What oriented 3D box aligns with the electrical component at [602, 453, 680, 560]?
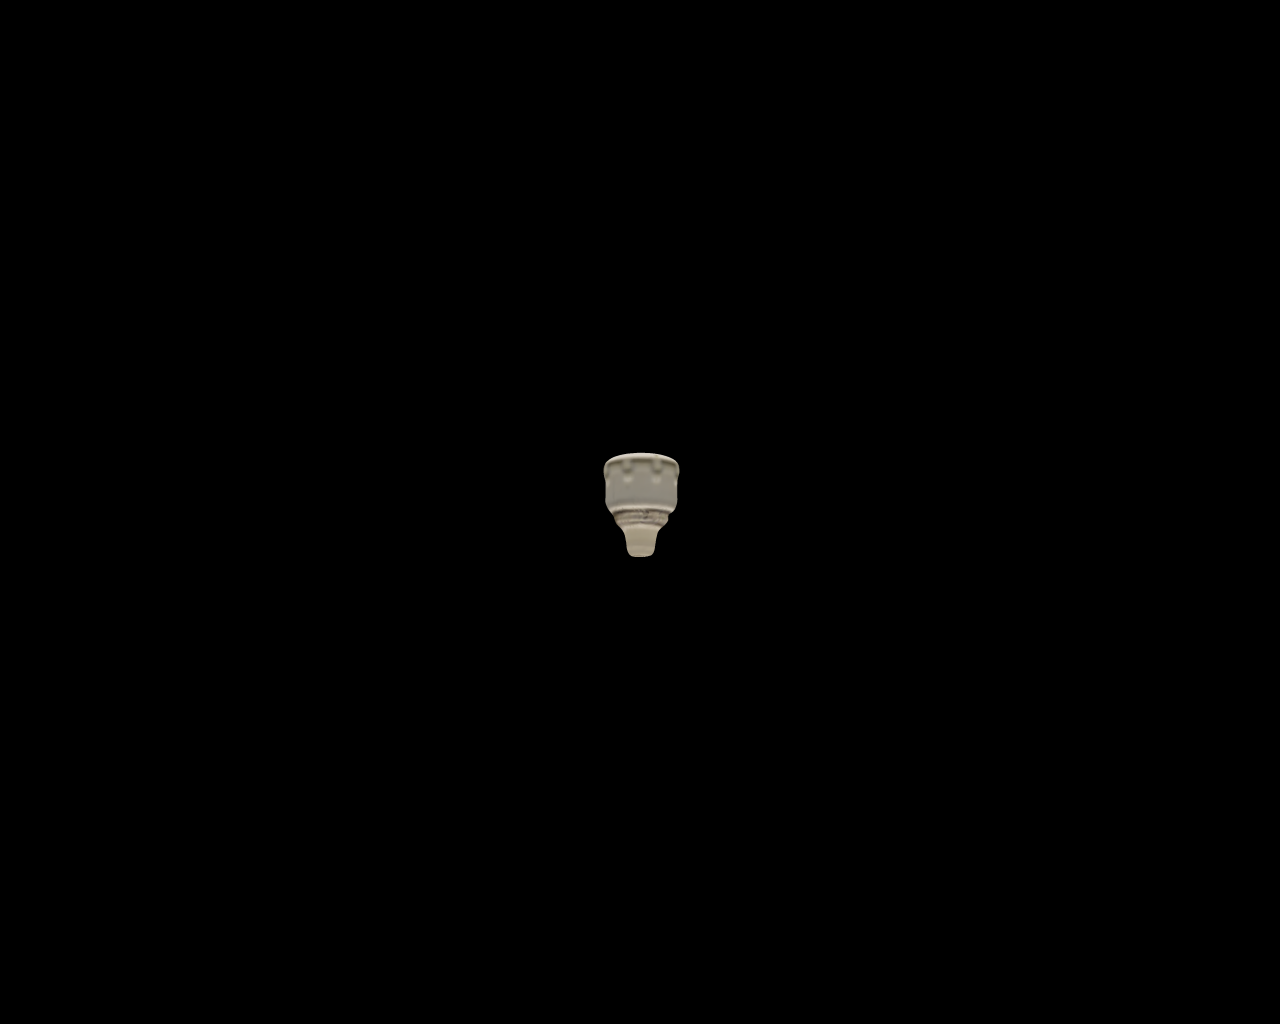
[{"bbox_3d":[0.001,-0.003,0.650,0.048,0.062,0.048,0,-11,0],"label":"electrical component"}]
